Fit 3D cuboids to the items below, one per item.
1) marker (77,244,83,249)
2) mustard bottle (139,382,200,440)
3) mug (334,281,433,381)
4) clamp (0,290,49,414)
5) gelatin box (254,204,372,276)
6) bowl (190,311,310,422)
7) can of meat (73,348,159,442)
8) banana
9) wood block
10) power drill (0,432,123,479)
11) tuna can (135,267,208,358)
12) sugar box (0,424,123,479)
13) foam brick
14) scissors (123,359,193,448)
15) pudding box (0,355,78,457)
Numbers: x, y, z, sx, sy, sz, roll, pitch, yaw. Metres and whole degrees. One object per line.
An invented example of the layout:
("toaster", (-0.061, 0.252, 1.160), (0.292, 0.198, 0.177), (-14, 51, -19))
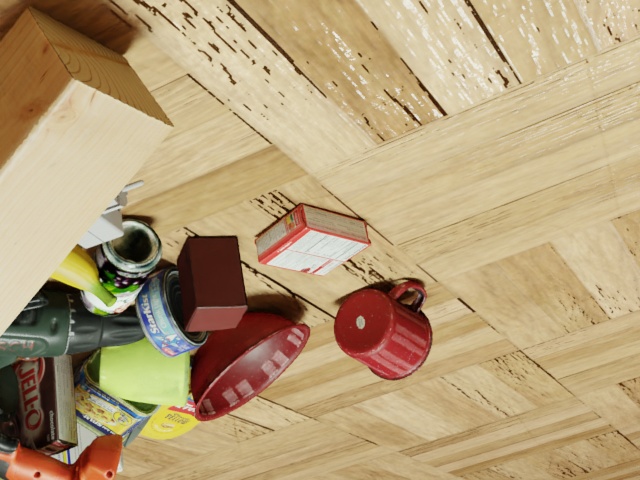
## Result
("marker", (-0.263, 0.018, 0.972), (0.121, 0.020, 0.020), (-22, 152, 21))
("mustard bottle", (-0.154, 0.188, 1.318), (0.192, 0.058, 0.096), (-32, 135, 34))
("mug", (0.076, 0.095, 1.210), (0.117, 0.093, 0.081), (-50, 140, 6))
("clamp", (-0.339, 0.087, 0.953), (0.171, 0.120, 0.039), (10, 154, -2))
("gelatin box", (-0.007, 0.001, 1.035), (0.089, 0.030, 0.073), (13, 144, -41))
("bowl", (-0.089, 0.130, 1.193), (0.162, 0.055, 0.162), (-36, 160, -16))
("can of meat", (-0.243, 0.179, 1.231), (0.102, 0.057, 0.084), (36, 133, -14))
("banana", (-0.258, 0.013, 0.887), (0.197, 0.070, 0.037), (13, 113, -44))
("wood block", (-0.208, -0.038, 0.713), (0.206, 0.090, 0.090), (-48, 142, 14))
("power drill", (-0.302, 0.211, 1.091), (0.187, 0.057, 0.185), (20, 136, -15))
("tuna can", (-0.145, 0.071, 1.053), (0.034, 0.086, 0.086), (-22, 153, 17))
("sugar box", (-0.340, 0.259, 1.346), (0.176, 0.093, 0.048), (-7, 155, -9))
("foam brick", (-0.103, 0.042, 1.021), (0.051, 0.078, 0.053), (0, 152, -21))
("scissors", (-0.213, 0.185, 1.277), (0.096, 0.016, 0.202), (41, 126, -19))
("pudding box", (-0.316, 0.188, 1.188), (0.090, 0.113, 0.039), (-25, 151, 24))
